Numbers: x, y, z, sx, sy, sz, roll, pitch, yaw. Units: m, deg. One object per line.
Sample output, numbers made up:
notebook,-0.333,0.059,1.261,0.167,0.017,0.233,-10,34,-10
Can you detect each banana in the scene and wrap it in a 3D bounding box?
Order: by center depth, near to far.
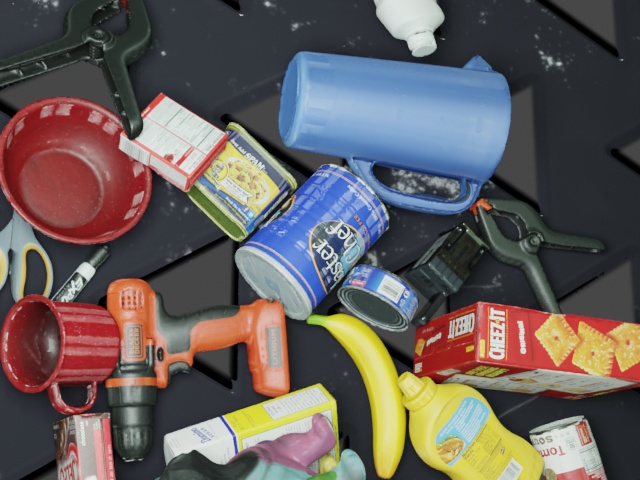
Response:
banana,0.054,0.159,1.168,0.069,0.037,0.198,-25,86,-7

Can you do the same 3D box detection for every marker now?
marker,-0.256,0.052,1.094,0.020,0.020,0.121,39,69,-7

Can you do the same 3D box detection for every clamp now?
clamp,-0.243,-0.201,1.115,0.164,0.036,0.210,16,50,-7
clamp,0.258,0.001,1.270,0.171,0.039,0.120,46,66,-3

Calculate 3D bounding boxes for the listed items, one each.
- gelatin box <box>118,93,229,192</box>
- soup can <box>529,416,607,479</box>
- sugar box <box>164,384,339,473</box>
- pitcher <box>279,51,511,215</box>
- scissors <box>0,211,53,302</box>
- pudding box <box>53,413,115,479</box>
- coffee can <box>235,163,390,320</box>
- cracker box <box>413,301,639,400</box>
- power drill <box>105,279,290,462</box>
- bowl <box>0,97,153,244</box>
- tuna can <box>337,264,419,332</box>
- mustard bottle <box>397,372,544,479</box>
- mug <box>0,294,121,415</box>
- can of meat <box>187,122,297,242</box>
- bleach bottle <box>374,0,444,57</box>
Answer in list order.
gelatin box,-0.151,-0.101,1.104,0.089,0.030,0.073,33,55,5
soup can,0.283,0.257,1.204,0.068,0.069,0.102,-14,82,-21
sugar box,-0.067,0.217,1.087,0.176,0.048,0.093,-14,118,-20
pitcher,0.081,-0.130,1.197,0.242,0.145,0.149,7,39,-14
scissors,-0.322,-0.022,1.091,0.096,0.016,0.202,-8,75,-16
pudding box,-0.224,0.214,1.017,0.039,0.114,0.090,-2,78,-22
coffee can,-0.008,0.001,1.145,0.103,0.103,0.140,45,68,-4
cracker box,0.231,0.123,1.165,0.213,0.164,0.072,9,73,-17
power drill,-0.127,0.130,1.100,0.187,0.057,0.184,0,81,-20
bowl,-0.256,-0.063,1.091,0.161,0.055,0.162,12,64,-27
tuna can,0.064,0.063,1.165,0.086,0.086,0.033,34,67,-9
mustard bottle,0.154,0.214,1.162,0.191,0.058,0.096,46,70,-13
mug,-0.245,0.112,1.032,0.081,0.093,0.117,9,57,-54
can of meat,-0.091,-0.061,1.157,0.102,0.057,0.083,44,70,-4
bleach bottle,0.099,-0.332,1.257,0.102,0.068,0.251,-7,70,-18
